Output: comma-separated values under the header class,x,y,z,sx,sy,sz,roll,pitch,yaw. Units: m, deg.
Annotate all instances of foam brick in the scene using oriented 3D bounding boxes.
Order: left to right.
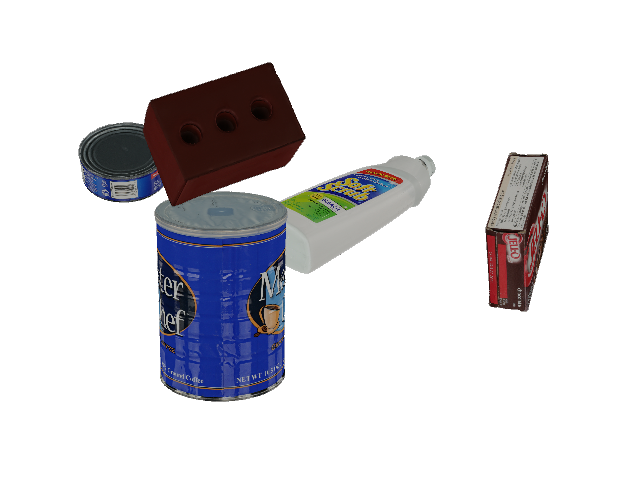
class,x,y,z,sx,sy,sz,roll,pitch,yaw
foam brick,-0.058,-0.062,0.625,0.078,0.053,0.051,-22,-7,-18

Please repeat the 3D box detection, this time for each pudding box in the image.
class,x,y,z,sx,sy,sz,roll,pitch,yaw
pudding box,0.172,-0.009,0.926,0.039,0.090,0.113,6,42,17

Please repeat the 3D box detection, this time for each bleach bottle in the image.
class,x,y,z,sx,sy,sz,roll,pitch,yaw
bleach bottle,0.043,-0.049,1.319,0.250,0.068,0.103,-30,44,-34

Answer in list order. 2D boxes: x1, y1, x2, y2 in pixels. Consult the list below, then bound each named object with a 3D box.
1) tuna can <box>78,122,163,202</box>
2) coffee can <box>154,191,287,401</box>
class,x,y,z,sx,sy,sz,roll,pitch,yaw
tuna can,-0.190,-0.076,1.037,0.086,0.034,0.086,2,43,-2
coffee can,-0.078,0.042,0.846,0.103,0.140,0.103,1,18,-1
